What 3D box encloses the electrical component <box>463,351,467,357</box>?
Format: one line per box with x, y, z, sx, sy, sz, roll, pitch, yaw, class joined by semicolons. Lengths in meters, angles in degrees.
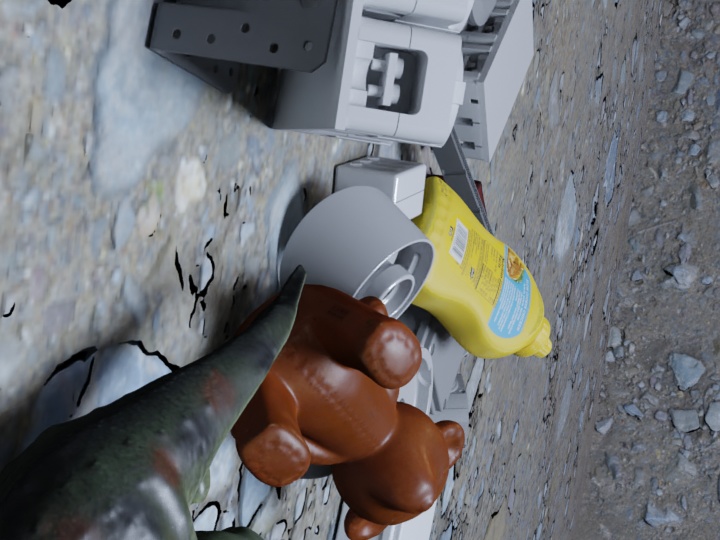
0.082;0.062;1.033;0.055;0.048;0.066;18;82;-63;electrical component

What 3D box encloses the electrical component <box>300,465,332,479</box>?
-0.037;0.104;0.728;0.044;0.044;0.065;-14;108;-69;electrical component

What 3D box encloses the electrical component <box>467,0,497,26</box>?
0.082;-0.239;0.866;0.080;0.051;0.080;11;90;-70;electrical component

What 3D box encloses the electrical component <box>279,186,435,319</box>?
0.000;0.000;0.712;0.099;0.064;0.099;-39;155;-22;electrical component

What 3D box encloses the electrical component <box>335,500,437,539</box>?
0.023;0.219;0.930;0.109;0.056;0.108;22;79;-70;electrical component

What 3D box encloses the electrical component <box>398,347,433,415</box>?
0.011;0.107;0.833;0.108;0.060;0.108;10;90;-71;electrical component

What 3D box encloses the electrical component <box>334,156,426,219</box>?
0.013;-0.039;0.782;0.066;0.047;0.076;-30;128;-65;electrical component

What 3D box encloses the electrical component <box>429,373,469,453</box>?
0.070;0.133;0.992;0.080;0.051;0.080;179;-90;-86;electrical component

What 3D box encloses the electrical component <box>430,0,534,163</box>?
0.101;-0.179;0.934;0.089;0.062;0.150;78;30;-48;electrical component

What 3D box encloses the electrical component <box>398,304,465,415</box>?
0.055;0.051;0.932;0.108;0.056;0.108;74;32;-52;electrical component

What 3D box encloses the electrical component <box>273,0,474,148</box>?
0.005;-0.121;0.559;0.186;0.060;0.105;-151;-111;-75;electrical component
